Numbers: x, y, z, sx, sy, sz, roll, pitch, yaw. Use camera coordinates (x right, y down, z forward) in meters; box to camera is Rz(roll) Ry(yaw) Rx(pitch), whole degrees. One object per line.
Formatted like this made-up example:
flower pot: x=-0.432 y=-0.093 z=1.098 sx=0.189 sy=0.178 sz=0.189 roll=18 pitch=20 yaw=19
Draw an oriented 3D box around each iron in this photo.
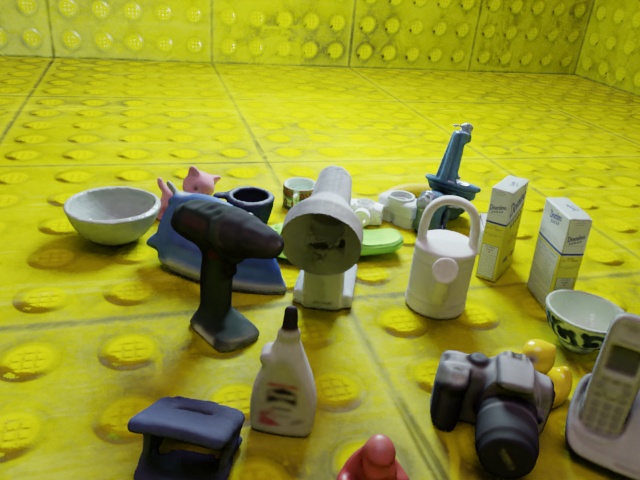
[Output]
iron: x=-0.165 y=-0.008 z=0.968 sx=0.257 sy=0.141 sz=0.119 roll=16 pitch=29 yaw=21

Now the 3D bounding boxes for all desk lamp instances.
desk lamp: x=0.008 y=0.003 z=0.898 sx=0.118 sy=0.214 sz=0.203 roll=7 pitch=27 yaw=4

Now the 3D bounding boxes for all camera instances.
camera: x=0.205 y=0.199 z=0.677 sx=0.143 sy=0.101 sz=0.137 roll=11 pitch=28 yaw=11

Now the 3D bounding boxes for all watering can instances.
watering can: x=0.201 y=0.025 z=0.913 sx=0.101 sy=0.194 sz=0.172 roll=0 pitch=28 yaw=-10

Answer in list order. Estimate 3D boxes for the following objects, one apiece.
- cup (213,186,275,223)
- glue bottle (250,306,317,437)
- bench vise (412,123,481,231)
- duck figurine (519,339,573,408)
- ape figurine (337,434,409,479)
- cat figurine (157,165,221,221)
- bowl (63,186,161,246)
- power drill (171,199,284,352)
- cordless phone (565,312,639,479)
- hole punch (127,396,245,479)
cup: x=-0.147 y=-0.046 z=1.096 sx=0.117 sy=0.095 sz=0.091 roll=6 pitch=27 yaw=1
glue bottle: x=-0.039 y=0.148 z=0.652 sx=0.078 sy=0.173 sz=0.037 roll=6 pitch=27 yaw=1
bench vise: x=0.273 y=-0.122 z=1.186 sx=0.121 sy=0.220 sz=0.208 roll=13 pitch=28 yaw=14
duck figurine: x=0.289 y=0.172 z=0.762 sx=0.104 sy=0.086 sz=0.077 roll=1 pitch=27 yaw=-9
ape figurine: x=0.054 y=0.238 z=0.583 sx=0.077 sy=0.092 sz=0.076 roll=7 pitch=27 yaw=3
cat figurine: x=-0.266 y=-0.099 z=1.152 sx=0.128 sy=0.118 sz=0.067 roll=4 pitch=27 yaw=-3
bowl: x=-0.379 y=-0.036 z=1.056 sx=0.167 sy=0.075 sz=0.167 roll=4 pitch=27 yaw=-2
power drill: x=-0.130 y=0.044 z=0.799 sx=0.076 sy=0.208 sz=0.228 roll=-19 pitch=36 yaw=-39
cordless phone: x=0.372 y=0.181 z=0.651 sx=0.147 sy=0.185 sz=0.094 roll=16 pitch=29 yaw=20
hole punch: x=-0.141 y=0.204 z=0.613 sx=0.108 sy=0.091 sz=0.101 roll=9 pitch=27 yaw=7
